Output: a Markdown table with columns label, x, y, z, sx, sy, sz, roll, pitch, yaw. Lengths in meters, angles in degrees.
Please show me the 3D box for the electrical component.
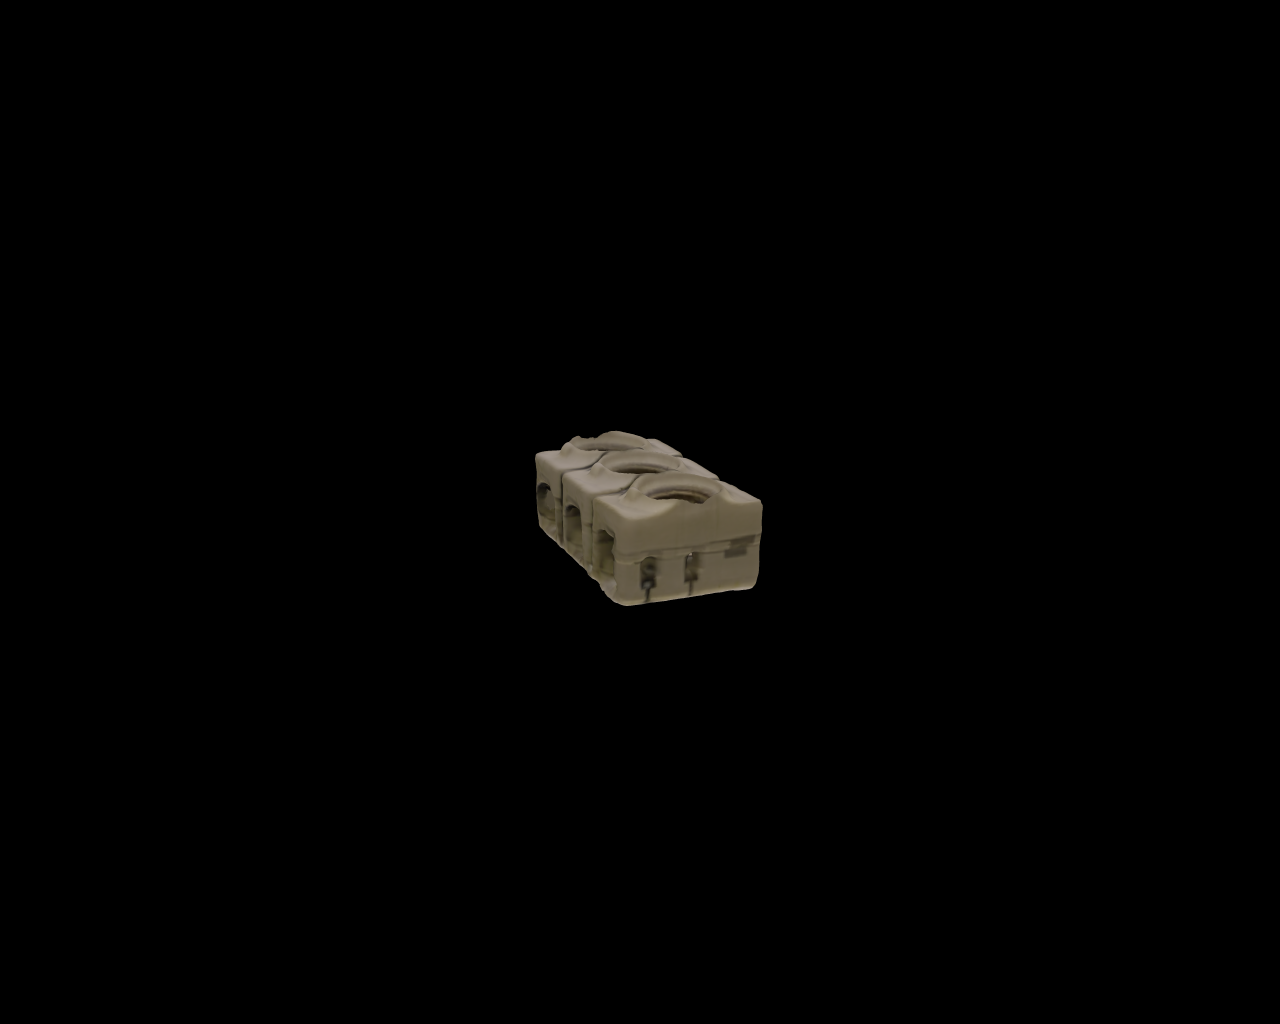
| label | x | y | z | sx | sy | sz | roll | pitch | yaw |
| --- | --- | --- | --- | --- | --- | --- | --- | --- | --- |
| electrical component | 0.001 | -0.003 | 0.650 | 0.090 | 0.061 | 0.150 | -8 | 20 | -22 |
